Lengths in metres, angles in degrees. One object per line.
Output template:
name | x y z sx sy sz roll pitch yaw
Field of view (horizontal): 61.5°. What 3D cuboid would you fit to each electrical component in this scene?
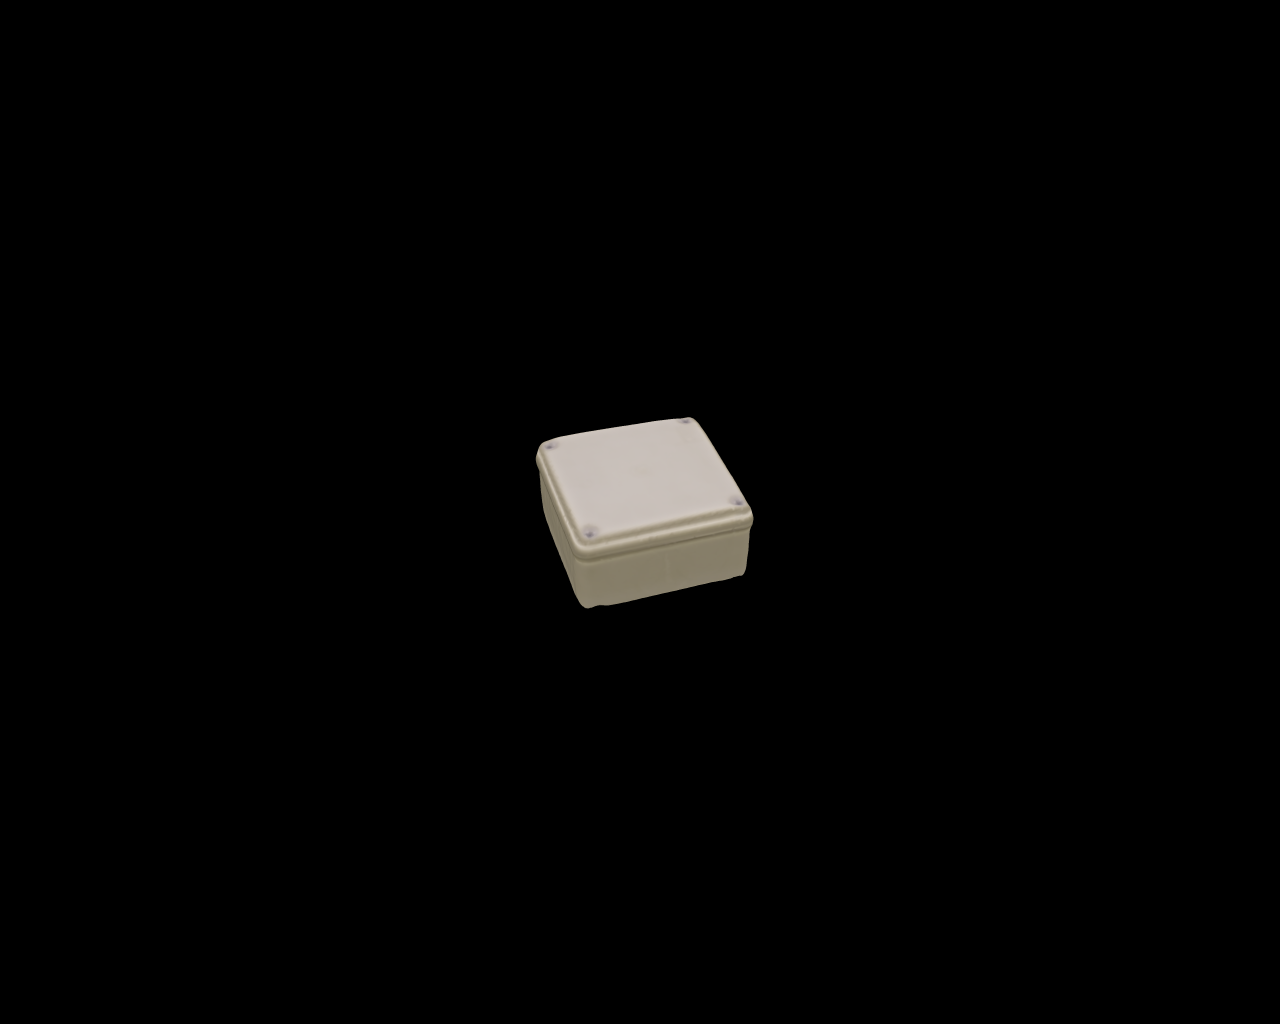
electrical component | 0.001 -0.003 0.650 0.109 0.056 0.109 -11 39 -13
